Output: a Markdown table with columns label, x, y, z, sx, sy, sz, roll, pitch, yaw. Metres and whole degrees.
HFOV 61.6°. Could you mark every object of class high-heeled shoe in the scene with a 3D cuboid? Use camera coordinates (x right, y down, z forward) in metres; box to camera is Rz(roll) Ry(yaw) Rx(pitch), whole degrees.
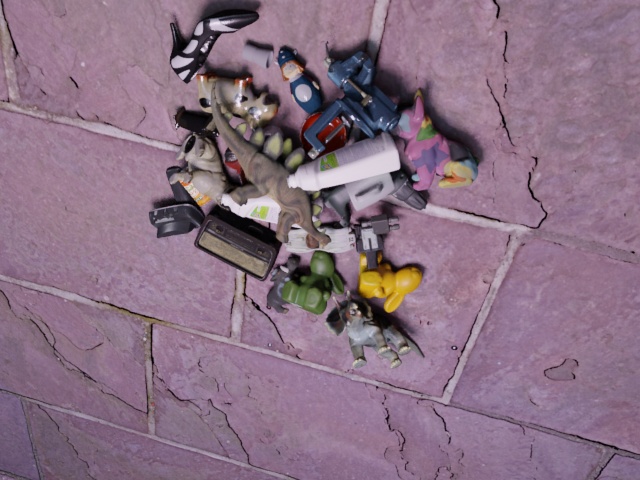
| label | x | y | z | sx | sy | sz | roll | pitch | yaw |
| --- | --- | --- | --- | --- | --- | --- | --- | --- | --- |
| high-heeled shoe | -0.240 | -0.436 | 1.228 | 0.249 | 0.086 | 0.145 | 0 | 125 | 20 |

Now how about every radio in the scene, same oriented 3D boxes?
| label | x | y | z | sx | sy | sz | roll | pitch | yaw |
| --- | --- | --- | --- | --- | --- | --- | --- | --- | --- |
| radio | -0.225 | 0.006 | 1.510 | 0.230 | 0.073 | 0.131 | 27 | 125 | -3 |

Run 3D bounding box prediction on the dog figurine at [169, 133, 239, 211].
| label | x | y | z | sx | sy | sz | roll | pitch | yaw |
| --- | --- | --- | --- | --- | --- | --- | --- | --- | --- |
| dog figurine | -0.273 | -0.179 | 1.409 | 0.190 | 0.121 | 0.172 | 22 | 89 | -41 |

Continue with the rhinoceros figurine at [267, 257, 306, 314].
| label | x | y | z | sx | sy | sz | roll | pitch | yaw |
| --- | --- | --- | --- | --- | --- | --- | --- | --- | --- |
| rhinoceros figurine | -0.097 | 0.128 | 1.561 | 0.112 | 0.073 | 0.190 | 33 | 127 | 6 |

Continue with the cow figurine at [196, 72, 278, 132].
| label | x | y | z | sx | sy | sz | roll | pitch | yaw |
| --- | --- | --- | --- | --- | --- | --- | --- | --- | --- |
| cow figurine | -0.195 | -0.326 | 1.282 | 0.195 | 0.085 | 0.127 | 10 | 118 | 6 |

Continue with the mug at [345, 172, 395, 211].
| label | x | y | z | sx | sy | sz | roll | pitch | yaw |
| --- | --- | --- | --- | --- | --- | --- | --- | --- | --- |
| mug | 0.118 | -0.122 | 1.237 | 0.107 | 0.109 | 0.080 | -24 | 102 | 7 |

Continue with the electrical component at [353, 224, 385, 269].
| label | x | y | z | sx | sy | sz | roll | pitch | yaw |
| --- | --- | --- | --- | --- | --- | --- | --- | --- | --- |
| electrical component | 0.130 | 0.012 | 1.397 | 0.075 | 0.048 | 0.119 | -12 | 96 | 1 |

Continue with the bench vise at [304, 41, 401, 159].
| label | x | y | z | sx | sy | sz | roll | pitch | yaw |
| --- | --- | --- | --- | --- | --- | --- | --- | --- | --- |
| bench vise | 0.047 | -0.285 | 1.175 | 0.223 | 0.129 | 0.240 | 45 | 98 | 0 |

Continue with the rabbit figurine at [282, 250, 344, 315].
| label | x | y | z | sx | sy | sz | roll | pitch | yaw |
| --- | --- | --- | --- | --- | --- | --- | --- | --- | --- |
| rabbit figurine | 0.002 | 0.115 | 1.481 | 0.121 | 0.170 | 0.159 | 9 | 163 | 41 |

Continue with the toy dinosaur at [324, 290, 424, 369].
| label | x | y | z | sx | sy | sz | roll | pitch | yaw |
| --- | --- | --- | --- | --- | --- | --- | --- | --- | --- |
| toy dinosaur | 0.153 | 0.257 | 1.518 | 0.131 | 0.192 | 0.404 | -37 | 148 | 19 |

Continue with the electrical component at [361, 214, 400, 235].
| label | x | y | z | sx | sy | sz | roll | pitch | yaw |
| --- | --- | --- | --- | --- | --- | --- | --- | --- | --- |
| electrical component | 0.152 | -0.037 | 1.342 | 0.094 | 0.021 | 0.063 | -9 | 147 | 7 |

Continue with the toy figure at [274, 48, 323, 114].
| label | x | y | z | sx | sy | sz | roll | pitch | yaw |
| --- | --- | --- | --- | --- | --- | --- | --- | --- | --- |
| toy figure | -0.049 | -0.367 | 1.234 | 0.064 | 0.058 | 0.154 | -37 | 110 | -9 |

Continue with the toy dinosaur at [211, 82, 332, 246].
| label | x | y | z | sx | sy | sz | roll | pitch | yaw |
| --- | --- | --- | --- | --- | --- | --- | --- | --- | --- |
| toy dinosaur | -0.119 | -0.152 | 1.272 | 0.198 | 0.105 | 0.471 | -46 | 113 | 3 |

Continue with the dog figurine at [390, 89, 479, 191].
| label | x | y | z | sx | sy | sz | roll | pitch | yaw |
| --- | --- | --- | --- | --- | --- | --- | --- | --- | --- |
| dog figurine | 0.256 | -0.227 | 1.211 | 0.192 | 0.108 | 0.219 | -5 | 117 | 15 |

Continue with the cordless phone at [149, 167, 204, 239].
| label | x | y | z | sx | sy | sz | roll | pitch | yaw |
| --- | --- | --- | --- | --- | --- | --- | --- | --- | --- |
| cordless phone | -0.419 | -0.106 | 1.501 | 0.147 | 0.089 | 0.184 | -8 | 108 | 21 |

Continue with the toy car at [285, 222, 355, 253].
| label | x | y | z | sx | sy | sz | roll | pitch | yaw |
| --- | --- | --- | --- | --- | --- | --- | --- | --- | --- |
| toy car | -0.003 | -0.004 | 1.453 | 0.202 | 0.056 | 0.073 | 0 | 122 | 16 |

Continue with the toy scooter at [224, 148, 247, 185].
| label | x | y | z | sx | sy | sz | roll | pitch | yaw |
| --- | --- | --- | --- | --- | --- | --- | --- | --- | --- |
| toy scooter | -0.156 | -0.168 | 1.379 | 0.184 | 0.075 | 0.135 | 9 | 124 | 13 |

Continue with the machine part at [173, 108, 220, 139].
| label | x | y | z | sx | sy | sz | roll | pitch | yaw |
| --- | --- | --- | --- | --- | --- | --- | --- | --- | --- |
| machine part | -0.299 | -0.294 | 1.343 | 0.139 | 0.084 | 0.039 | 13 | 153 | 17 |

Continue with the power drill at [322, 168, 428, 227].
| label | x | y | z | sx | sy | sz | roll | pitch | yaw |
| --- | --- | --- | --- | --- | --- | --- | --- | --- | --- |
| power drill | 0.123 | -0.115 | 1.335 | 0.207 | 0.086 | 0.232 | -32 | 109 | 34 |

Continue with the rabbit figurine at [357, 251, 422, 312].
| label | x | y | z | sx | sy | sz | roll | pitch | yaw |
| --- | --- | --- | --- | --- | --- | --- | --- | --- | --- |
| rabbit figurine | 0.188 | 0.118 | 1.449 | 0.173 | 0.122 | 0.162 | -3 | 126 | -1 |
